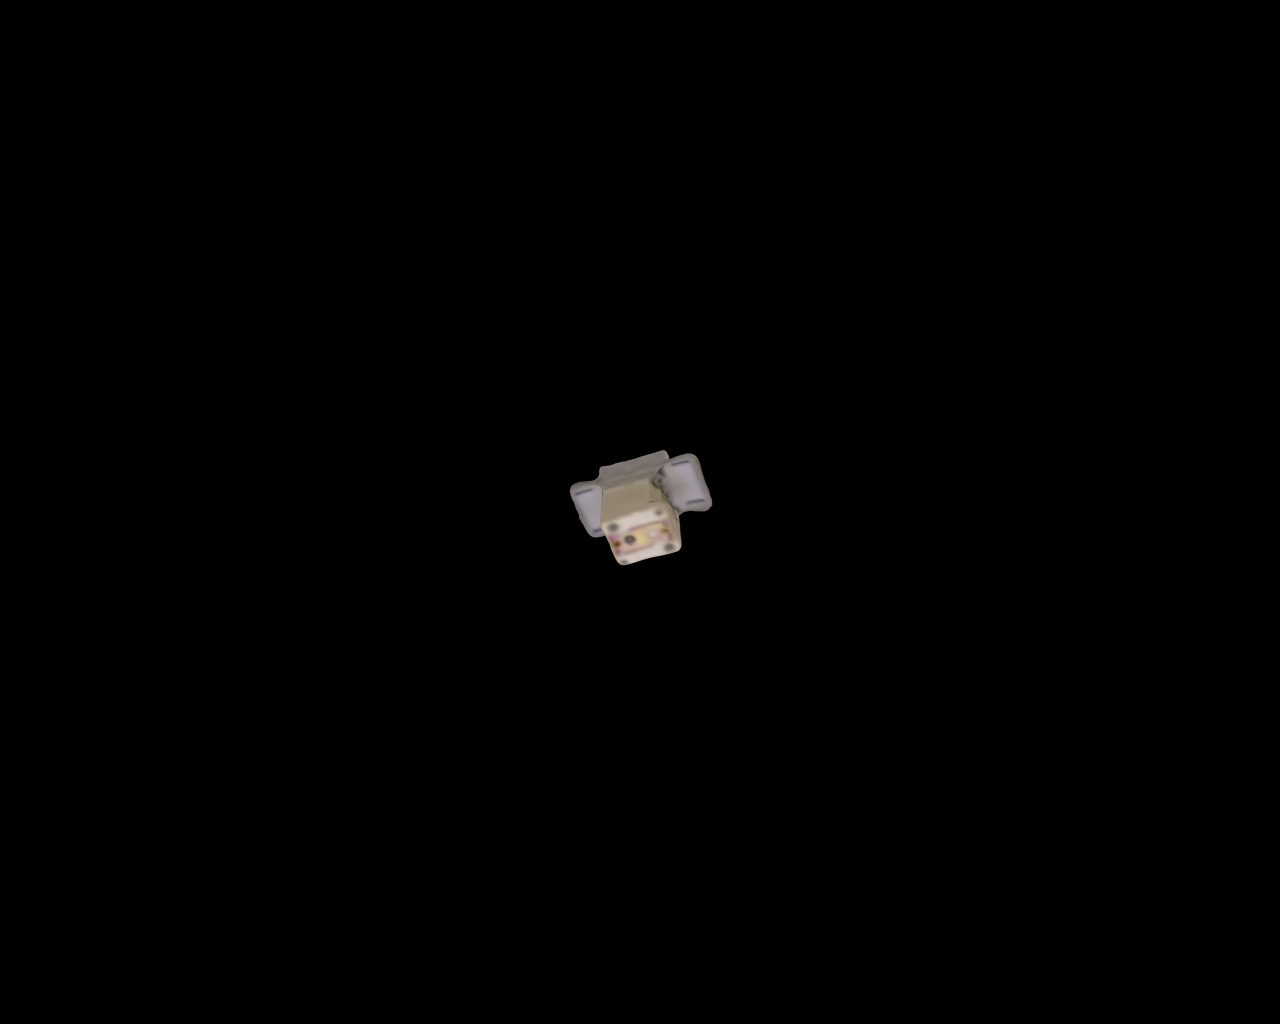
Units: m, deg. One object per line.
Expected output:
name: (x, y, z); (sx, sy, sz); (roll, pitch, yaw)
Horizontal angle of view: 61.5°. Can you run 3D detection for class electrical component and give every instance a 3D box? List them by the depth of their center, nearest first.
electrical component: (0.001, -0.003, 0.650); (0.081, 0.042, 0.064); (-15, 36, 11)
